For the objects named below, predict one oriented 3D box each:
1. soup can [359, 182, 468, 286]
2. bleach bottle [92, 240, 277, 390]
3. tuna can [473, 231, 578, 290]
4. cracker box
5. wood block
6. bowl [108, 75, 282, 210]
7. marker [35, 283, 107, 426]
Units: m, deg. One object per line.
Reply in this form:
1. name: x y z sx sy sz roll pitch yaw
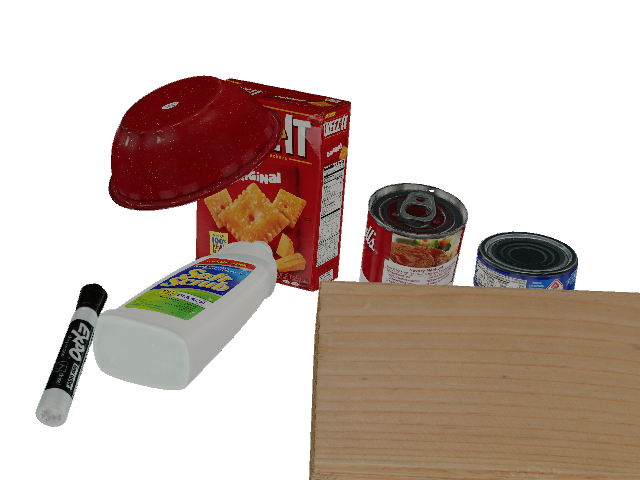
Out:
1. soup can: 0.062 0.020 0.746 0.068 0.102 0.068 4 33 -3
2. bleach bottle: -0.116 0.057 1.051 0.103 0.068 0.250 11 25 17
3. tuna can: 0.174 0.024 0.905 0.086 0.034 0.086 2 25 -1
4. cracker box: -0.058 -0.063 1.218 0.164 0.214 0.072 15 24 26
5. wood block: 0.099 0.079 0.524 0.206 0.091 0.090 2 -23 -1
6. bowl: -0.116 -0.093 0.904 0.162 0.055 0.162 -16 32 10
7. marker: -0.159 0.070 0.690 0.020 0.020 0.121 0 38 5
